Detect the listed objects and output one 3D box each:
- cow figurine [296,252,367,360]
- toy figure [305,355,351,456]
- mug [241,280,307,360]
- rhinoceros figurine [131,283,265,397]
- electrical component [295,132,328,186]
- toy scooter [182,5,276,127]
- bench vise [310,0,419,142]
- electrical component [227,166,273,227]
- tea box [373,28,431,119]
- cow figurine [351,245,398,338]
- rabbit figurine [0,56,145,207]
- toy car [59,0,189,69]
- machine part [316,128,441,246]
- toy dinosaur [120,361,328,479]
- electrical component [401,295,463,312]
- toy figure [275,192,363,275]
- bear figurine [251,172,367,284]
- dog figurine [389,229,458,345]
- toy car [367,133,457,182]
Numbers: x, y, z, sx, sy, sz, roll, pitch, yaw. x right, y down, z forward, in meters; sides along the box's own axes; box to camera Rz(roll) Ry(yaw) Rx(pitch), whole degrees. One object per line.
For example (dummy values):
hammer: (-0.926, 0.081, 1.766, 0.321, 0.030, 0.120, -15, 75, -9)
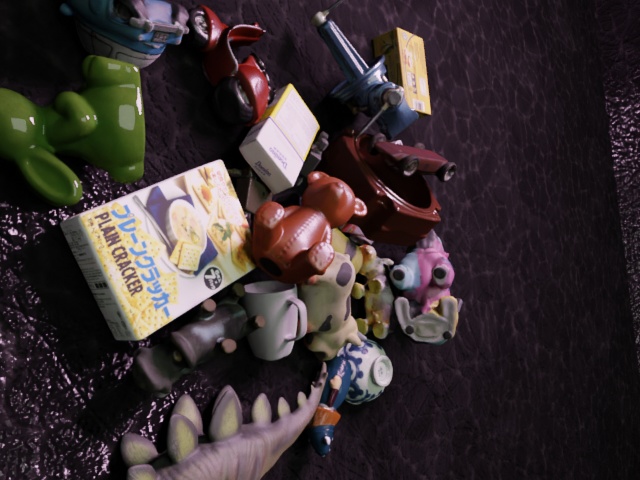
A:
cow figurine: (0.014, 0.106, 0.847, 0.127, 0.086, 0.194, -6, 120, -21)
toy figure: (0.011, 0.265, 0.865, 0.064, 0.058, 0.154, 63, 39, -50)
mug: (-0.062, 0.120, 0.784, 0.081, 0.110, 0.107, -18, 109, -55)
rhinoceros figurine: (-0.155, 0.125, 0.684, 0.073, 0.112, 0.190, 59, 33, 0)
electrical component: (-0.017, -0.135, 0.897, 0.021, 0.094, 0.063, 30, 24, -14)
toy scooter: (-0.119, -0.265, 0.804, 0.135, 0.075, 0.183, -38, 107, -44)
bench vise: (0.064, -0.287, 0.930, 0.240, 0.129, 0.224, 52, 12, -17)
electrical component: (-0.110, -0.064, 0.803, 0.078, 0.045, 0.102, 22, 68, -60)
tea box: (0.172, -0.341, 1.126, 0.098, 0.068, 0.169, 1, 82, -47)
cow figurine: (0.107, 0.089, 0.989, 0.098, 0.068, 0.167, -8, 93, -53)
rabbit figurine: (-0.290, -0.116, 0.594, 0.170, 0.121, 0.159, -5, 95, -29)
toy car: (-0.238, -0.260, 0.649, 0.109, 0.162, 0.102, -21, 143, -53)
machine part: (0.107, -0.093, 0.941, 0.201, 0.087, 0.201, 7, 47, -45)
toy dinosaur: (-0.128, 0.293, 0.686, 0.471, 0.105, 0.198, -13, 90, -51)
electrical component: (0.215, 0.122, 1.061, 0.047, 0.119, 0.075, 51, 54, -30)
toy figure: (-0.003, 0.000, 0.871, 0.180, 0.089, 0.082, 52, 59, -31)
bear figurine: (-0.005, -0.032, 0.748, 0.120, 0.132, 0.196, 41, 61, 2)
dog figurine: (0.200, 0.077, 1.006, 0.219, 0.109, 0.191, -40, 121, -72)
toy car: (0.155, -0.134, 0.912, 0.202, 0.089, 0.053, -5, 131, -52)
